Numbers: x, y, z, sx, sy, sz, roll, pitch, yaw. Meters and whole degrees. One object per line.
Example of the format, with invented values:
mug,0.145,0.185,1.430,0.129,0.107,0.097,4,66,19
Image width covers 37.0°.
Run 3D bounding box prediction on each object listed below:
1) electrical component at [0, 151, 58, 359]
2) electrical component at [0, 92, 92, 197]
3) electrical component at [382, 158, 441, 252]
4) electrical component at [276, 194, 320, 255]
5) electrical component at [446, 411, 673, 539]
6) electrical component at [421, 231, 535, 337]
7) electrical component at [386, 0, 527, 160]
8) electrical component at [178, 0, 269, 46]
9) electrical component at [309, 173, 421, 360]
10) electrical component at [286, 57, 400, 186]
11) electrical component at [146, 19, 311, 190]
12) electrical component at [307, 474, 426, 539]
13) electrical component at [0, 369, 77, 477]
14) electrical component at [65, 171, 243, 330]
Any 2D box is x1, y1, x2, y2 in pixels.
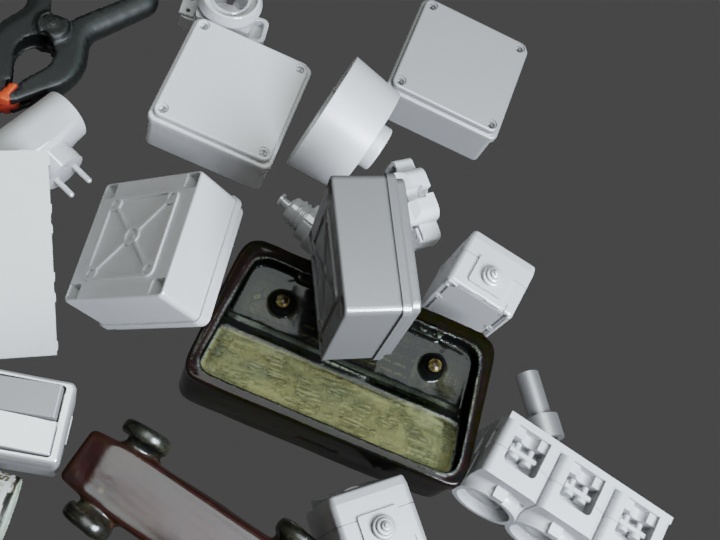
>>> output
electrical component,-0.273,-0.009,0.794,0.089,0.062,0.150,-3,87,-17
electrical component,-0.252,-0.092,0.866,0.079,0.043,0.077,44,64,3
electrical component,0.028,-0.053,0.923,0.057,0.058,0.078,-14,74,-23
electrical component,-0.038,-0.035,0.906,0.078,0.040,0.040,40,64,2
electrical component,0.152,0.187,0.847,0.150,0.089,0.061,34,64,-1
electrical component,0.100,0.011,0.897,0.062,0.096,0.061,32,65,-2
electrical component,0.084,-0.174,0.986,0.109,0.056,0.108,25,65,-5
electrical component,-0.118,-0.228,0.949,0.078,0.057,0.058,17,66,-9
electrical component,0.000,0.000,0.788,0.056,0.108,0.108,-1,68,-13
electrical component,-0.008,-0.118,0.913,0.060,0.108,0.108,34,64,-8
electrical component,-0.112,-0.141,0.917,0.109,0.056,0.108,23,65,-6
electrical component,0.004,0.187,0.801,0.062,0.096,0.061,-14,74,-21
electrical component,-0.259,0.107,0.777,0.096,0.061,0.061,13,67,-11
electrical component,-0.157,-0.013,0.824,0.056,0.109,0.108,41,54,-46
